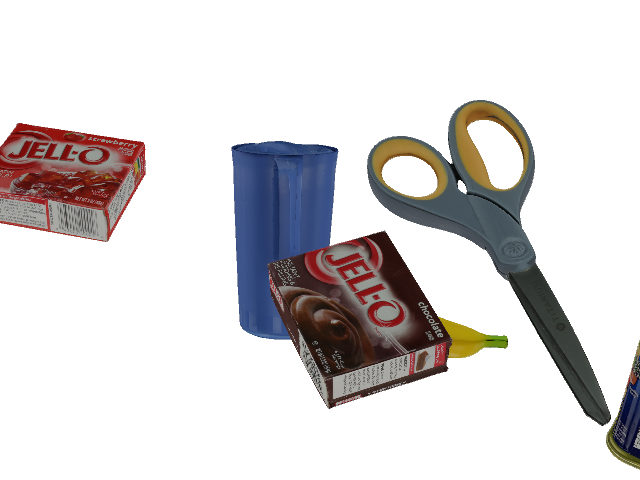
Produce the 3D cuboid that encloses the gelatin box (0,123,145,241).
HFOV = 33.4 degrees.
[{"bbox_3d":[-0.164,-0.039,0.673,0.089,0.030,0.073,10,40,7],"label":"gelatin box"}]

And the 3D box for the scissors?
[{"bbox_3d":[0.073,0.005,0.517,0.096,0.201,0.016,-5,-41,5],"label":"scissors"}]

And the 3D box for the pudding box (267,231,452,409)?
[{"bbox_3d":[0.024,0.051,0.719,0.090,0.039,0.113,-16,48,-14],"label":"pudding box"}]

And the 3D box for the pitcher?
[{"bbox_3d":[-0.047,-0.001,1.340,0.145,0.243,0.148,10,14,38],"label":"pitcher"}]

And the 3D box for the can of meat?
[{"bbox_3d":[0.232,0.089,0.691,0.057,0.084,0.101,22,38,24],"label":"can of meat"}]

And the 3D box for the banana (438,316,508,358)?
[{"bbox_3d":[0.089,0.075,1.054,0.069,0.037,0.198,2,19,-42],"label":"banana"}]
